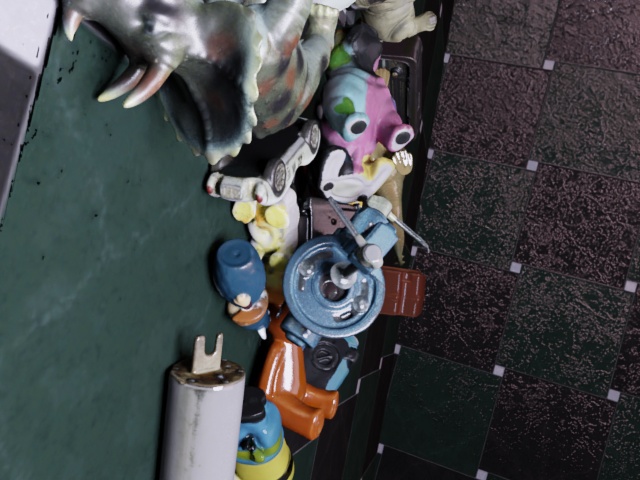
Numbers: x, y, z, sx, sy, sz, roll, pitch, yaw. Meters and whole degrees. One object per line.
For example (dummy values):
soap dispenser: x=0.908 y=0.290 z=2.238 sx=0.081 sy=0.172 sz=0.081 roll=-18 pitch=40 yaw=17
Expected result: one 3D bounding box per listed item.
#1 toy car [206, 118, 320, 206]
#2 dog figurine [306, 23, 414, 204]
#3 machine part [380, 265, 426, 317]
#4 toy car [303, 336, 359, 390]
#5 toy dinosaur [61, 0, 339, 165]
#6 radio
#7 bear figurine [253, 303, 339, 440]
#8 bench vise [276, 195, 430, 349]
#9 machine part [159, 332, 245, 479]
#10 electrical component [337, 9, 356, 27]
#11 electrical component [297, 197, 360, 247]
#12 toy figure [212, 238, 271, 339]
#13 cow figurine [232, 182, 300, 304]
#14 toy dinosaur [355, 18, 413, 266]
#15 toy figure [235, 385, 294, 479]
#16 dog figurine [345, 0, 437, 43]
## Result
toy car: x=-0.056 y=-0.092 z=0.604 sx=0.202 sy=0.074 sz=0.056 roll=-60 pitch=156 yaw=-53
dog figurine: x=0.035 y=-0.183 z=0.741 sx=0.191 sy=0.108 sz=0.219 roll=-59 pitch=-144 yaw=42
machine part: x=0.096 y=0.088 z=1.021 sx=0.201 sy=0.201 sz=0.087 roll=11 pitch=86 yaw=-74
toy car: x=-0.007 y=0.225 z=0.934 sx=0.161 sy=0.109 sz=0.102 roll=-60 pitch=173 yaw=-32
toy dinosaur: x=-0.058 y=-0.161 z=0.500 sx=0.405 sy=0.131 sz=0.192 roll=-10 pitch=121 yaw=-78
radio: x=0.131 y=-0.292 z=1.054 sx=0.229 sy=0.131 sz=0.073 roll=74 pitch=27 yaw=-58
bear figurine: x=-0.028 y=0.157 z=0.766 sx=0.120 sy=0.132 sz=0.195 roll=2 pitch=103 yaw=-73
bench vise: x=0.041 y=0.024 z=0.622 sx=0.223 sy=0.129 sz=0.240 roll=-44 pitch=177 yaw=-18
machine part: x=-0.121 y=0.212 z=0.547 sx=0.079 sy=0.079 sz=0.243 roll=-18 pitch=116 yaw=-73
electrical component: x=0.016 y=-0.345 z=0.764 sx=0.119 sy=0.048 sz=0.074 roll=-16 pitch=115 yaw=-74
electrical component: x=-0.002 y=-0.002 z=0.778 sx=0.134 sy=0.058 sz=0.114 roll=1 pitch=85 yaw=-39
toy figure: x=-0.087 y=0.060 z=0.623 sx=0.154 sy=0.058 sz=0.064 roll=88 pitch=25 yaw=-51
cow figurine: x=-0.058 y=-0.003 z=0.678 sx=0.098 sy=0.068 sz=0.167 roll=-71 pitch=164 yaw=-50
toy dinosaur: x=0.107 y=-0.151 z=0.969 sx=0.198 sy=0.105 sz=0.470 roll=-73 pitch=154 yaw=-73
toy figure: x=-0.081 y=0.269 z=0.705 sx=0.082 sy=0.089 sz=0.179 roll=-50 pitch=149 yaw=-47
dog figurine: x=0.077 y=-0.339 z=0.768 sx=0.190 sy=0.121 sz=0.172 roll=-32 pitch=152 yaw=-36
